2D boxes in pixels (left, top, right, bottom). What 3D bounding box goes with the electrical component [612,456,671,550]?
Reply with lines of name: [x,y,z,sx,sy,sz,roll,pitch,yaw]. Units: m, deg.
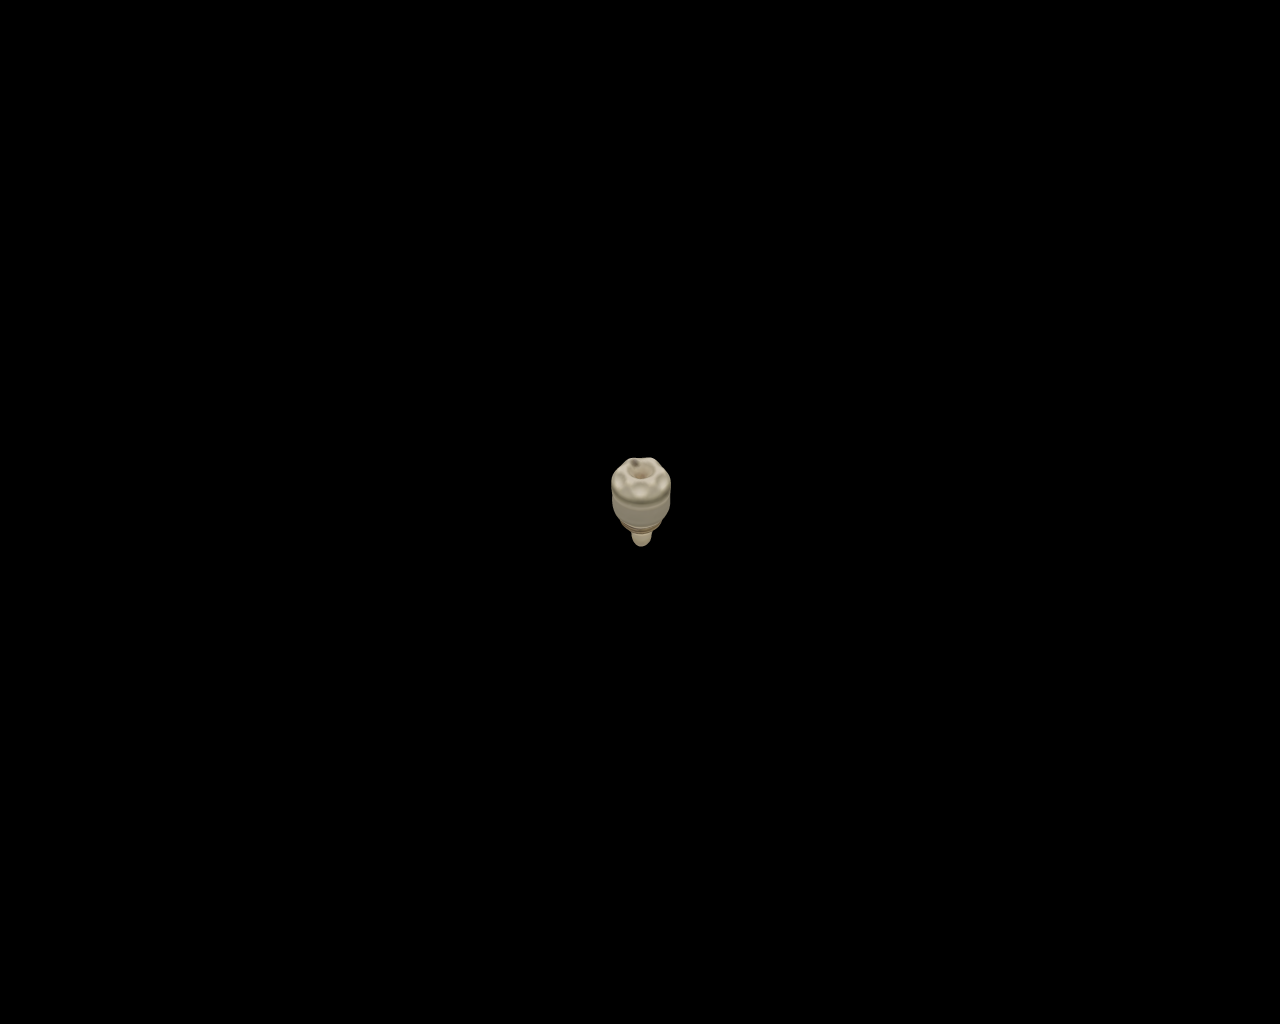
electrical component: [0.001,-0.003,0.650,0.035,0.061,0.035,0,42,0]
